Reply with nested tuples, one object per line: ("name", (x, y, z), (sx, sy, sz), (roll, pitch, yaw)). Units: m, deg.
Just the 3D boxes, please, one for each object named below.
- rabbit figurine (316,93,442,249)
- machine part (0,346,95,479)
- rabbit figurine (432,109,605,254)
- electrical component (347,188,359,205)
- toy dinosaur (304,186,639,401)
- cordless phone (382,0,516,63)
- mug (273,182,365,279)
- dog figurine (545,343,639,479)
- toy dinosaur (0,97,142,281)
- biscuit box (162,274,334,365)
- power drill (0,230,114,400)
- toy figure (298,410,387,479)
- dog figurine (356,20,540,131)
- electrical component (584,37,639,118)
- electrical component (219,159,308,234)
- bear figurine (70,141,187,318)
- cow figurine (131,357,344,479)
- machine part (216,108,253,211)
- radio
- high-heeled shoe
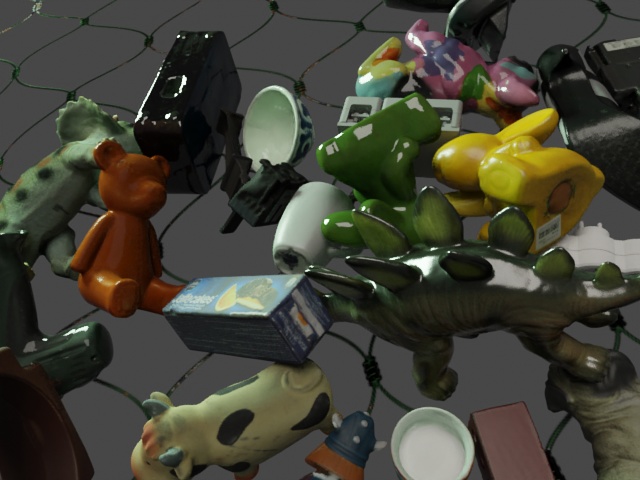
("rabbit figurine", (0.082, -0.051, 0.586), (0.159, 0.121, 0.170), (-33, 95, -37))
("machine part", (-0.292, 0.210, 0.452), (0.087, 0.201, 0.201), (-23, 9, 3))
("rabbit figurine", (0.203, -0.079, 0.589), (0.162, 0.121, 0.173), (-36, 36, -15))
("electrical component", (0.076, -0.062, 0.702), (0.094, 0.021, 0.063), (-41, 57, -17))
("toy dinosaur", (0.095, 0.053, 0.510), (0.472, 0.198, 0.105), (-20, 33, 38))
("cordless phone", (0.184, -0.328, 0.790), (0.184, 0.146, 0.088), (10, 92, 12))
("mug", (-0.001, -0.002, 0.625), (0.110, 0.080, 0.107), (19, 46, 14))
("dog figurine", (0.251, 0.194, 0.452), (0.172, 0.121, 0.191), (-37, 42, -19))
("toy dinosaur", (-0.363, -0.042, 0.723), (0.192, 0.131, 0.405), (23, 67, 40))
("biscuit box", (-0.082, 0.077, 0.549), (0.203, 0.062, 0.059), (-6, 33, 46))
("power drill", (-0.361, 0.103, 0.581), (0.232, 0.086, 0.207), (-19, 91, -2))
("toy figure", (0.004, 0.227, 0.489), (0.058, 0.064, 0.154), (-13, 36, 51))
("dog figurine", (0.181, -0.197, 0.727), (0.191, 0.108, 0.219), (-40, 60, -18))
("electrical component", (0.427, -0.210, 0.716), (0.115, 0.058, 0.134), (-8, 54, 8))
("electrical component", (-0.077, -0.044, 0.680), (0.048, 0.075, 0.119), (41, 104, 14))
("bear figurine", (-0.213, -0.013, 0.639), (0.132, 0.120, 0.195), (11, 85, 35))
("cow figurine", (-0.080, 0.172, 0.502), (0.195, 0.127, 0.086), (-24, 51, -9))
("machine part", (-0.117, -0.112, 0.730), (0.039, 0.084, 0.139), (-2, 62, -17))
("radio", (-0.182, -0.189, 0.775), (0.073, 0.131, 0.229), (2, 56, 10))
("high-heeled shoe", (0.350, -0.145, 0.694), (0.086, 0.145, 0.248), (-24, 83, 19))
